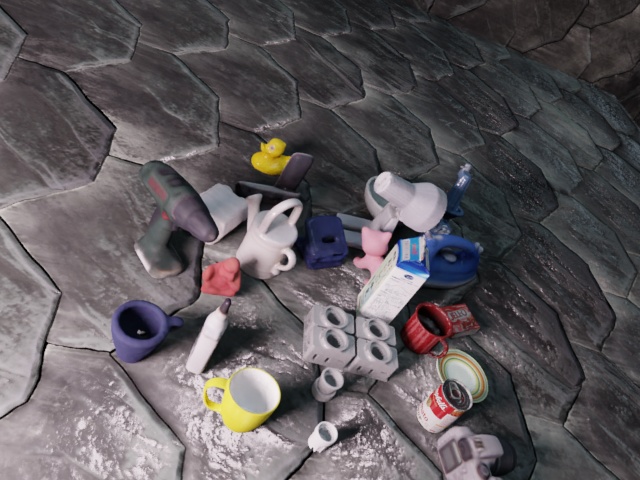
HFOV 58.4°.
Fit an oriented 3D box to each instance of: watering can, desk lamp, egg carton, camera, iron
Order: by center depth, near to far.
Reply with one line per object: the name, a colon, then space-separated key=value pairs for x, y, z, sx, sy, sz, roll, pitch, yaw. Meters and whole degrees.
camera: x=0.313 y=0.421 z=1.075 sx=0.137 sy=0.100 sz=0.143 roll=8 pitch=45 yaw=-26
watering can: x=-0.103 y=-0.020 z=1.184 sx=0.173 sy=0.194 sz=0.101 roll=37 pitch=40 yaw=6
egg carton: x=-0.223 y=-0.059 z=1.244 sx=0.107 sy=0.069 sz=0.150 roll=36 pitch=40 yaw=5
desk lamp: x=0.173 y=-0.067 z=1.394 sx=0.204 sy=0.213 sz=0.118 roll=12 pitch=43 yaw=-22
iron: x=0.325 y=0.038 z=1.441 sx=0.259 sy=0.141 sz=0.118 roll=7 pitch=46 yaw=-27

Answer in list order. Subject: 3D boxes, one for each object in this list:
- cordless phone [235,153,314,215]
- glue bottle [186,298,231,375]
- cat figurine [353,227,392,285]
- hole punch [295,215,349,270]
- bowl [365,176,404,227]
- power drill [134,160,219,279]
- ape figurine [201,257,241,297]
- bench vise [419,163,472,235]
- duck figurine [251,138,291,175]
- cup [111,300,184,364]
cordless phone: x=-0.104 y=-0.141 z=1.314 sx=0.148 sy=0.185 sz=0.094 roll=6 pitch=46 yaw=-28
glue bottle: x=-0.182 y=0.155 z=0.973 sx=0.037 sy=0.173 sz=0.078 roll=24 pitch=40 yaw=-9
cat figurine: x=0.135 y=0.033 z=1.343 sx=0.067 sy=0.117 sz=0.127 roll=-5 pitch=52 yaw=-36
hole punch: x=0.012 y=0.005 z=1.313 sx=0.109 sy=0.091 sz=0.101 roll=-6 pitch=53 yaw=-37
bowl: x=0.183 y=-0.091 z=1.533 sx=0.168 sy=0.074 sz=0.167 roll=18 pitch=42 yaw=-16
power drill: x=-0.276 y=-0.028 z=1.070 sx=0.076 sy=0.208 sz=0.229 roll=-16 pitch=59 yaw=-42
ape figurine: x=-0.184 y=0.068 z=1.123 sx=0.077 sy=0.092 sz=0.076 roll=42 pitch=41 yaw=12
bench vise: x=0.347 y=-0.083 z=1.517 sx=0.122 sy=0.219 sz=0.207 roll=10 pitch=44 yaw=-24
duck figurine: x=-0.114 y=-0.220 z=1.464 sx=0.105 sy=0.086 sz=0.077 roll=8 pitch=45 yaw=-26
cup: x=-0.294 y=0.160 z=0.956 sx=0.118 sy=0.095 sz=0.091 roll=-2 pitch=50 yaw=-34
